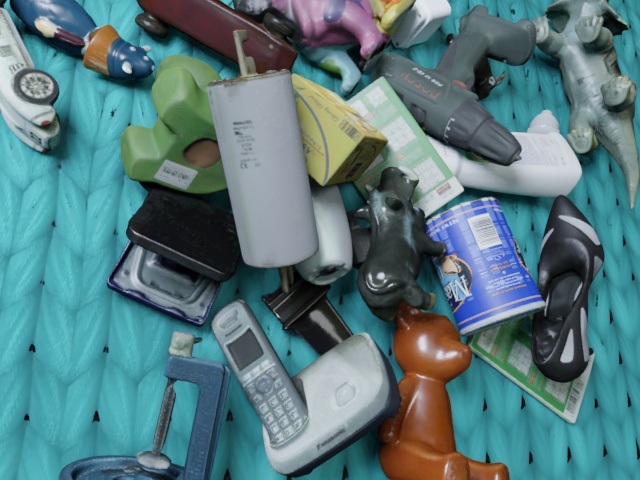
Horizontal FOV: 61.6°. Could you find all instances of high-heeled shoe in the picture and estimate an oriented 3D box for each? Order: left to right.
[{"bbox_3d":[0.297,0.052,0.683,0.145,0.086,0.248,9,69,-39],"label":"high-heeled shoe"}]

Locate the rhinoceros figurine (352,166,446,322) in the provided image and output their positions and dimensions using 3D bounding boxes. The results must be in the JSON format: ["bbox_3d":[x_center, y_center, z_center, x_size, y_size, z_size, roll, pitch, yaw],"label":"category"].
[{"bbox_3d":[0.081,-0.001,0.601,0.112,0.073,0.190,39,45,-27],"label":"rhinoceros figurine"}]

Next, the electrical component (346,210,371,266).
[{"bbox_3d":[0.064,0.005,0.661,0.063,0.021,0.094,-14,78,-26],"label":"electrical component"}]

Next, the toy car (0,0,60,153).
[{"bbox_3d":[-0.316,-0.181,0.539,0.056,0.073,0.201,-26,83,-31],"label":"toy car"}]

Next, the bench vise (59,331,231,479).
[{"bbox_3d":[-0.118,0.203,0.459,0.224,0.129,0.240,11,82,-7],"label":"bench vise"}]

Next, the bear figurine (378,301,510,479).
[{"bbox_3d":[0.133,0.166,0.580,0.120,0.132,0.196,31,66,-36],"label":"bear figurine"}]

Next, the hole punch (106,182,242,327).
[{"bbox_3d":[-0.142,0.013,0.548,0.142,0.092,0.116,24,32,-10],"label":"hole punch"}]

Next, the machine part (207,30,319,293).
[{"bbox_3d":[-0.050,-0.064,0.493,0.079,0.079,0.243,-19,112,-26],"label":"machine part"}]

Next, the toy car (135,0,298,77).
[{"bbox_3d":[-0.120,-0.248,0.626,0.202,0.053,0.089,28,106,-1],"label":"toy car"}]

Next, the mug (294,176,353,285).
[{"bbox_3d":[-0.001,-0.002,0.598,0.081,0.109,0.107,-24,57,14],"label":"mug"}]

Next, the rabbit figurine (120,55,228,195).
[{"bbox_3d":[-0.123,-0.141,0.579,0.159,0.121,0.170,11,43,-31],"label":"rabbit figurine"}]

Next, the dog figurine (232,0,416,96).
[{"bbox_3d":[-0.007,-0.308,0.693,0.219,0.108,0.191,36,64,-5],"label":"dog figurine"}]

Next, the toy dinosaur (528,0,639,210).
[{"bbox_3d":[0.439,-0.248,0.850,0.192,0.131,0.404,-13,90,-45],"label":"toy dinosaur"}]

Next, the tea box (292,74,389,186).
[{"bbox_3d":[0.010,-0.117,0.594,0.098,0.068,0.169,42,18,8],"label":"tea box"}]

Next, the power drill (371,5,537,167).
[{"bbox_3d":[0.201,-0.208,0.710,0.232,0.085,0.207,32,72,25],"label":"power drill"}]

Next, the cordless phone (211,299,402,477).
[{"bbox_3d":[-0.018,0.120,0.536,0.146,0.088,0.184,-39,74,13],"label":"cordless phone"}]

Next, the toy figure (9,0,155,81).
[{"bbox_3d":[-0.255,-0.222,0.589,0.154,0.058,0.064,34,69,-14],"label":"toy figure"}]

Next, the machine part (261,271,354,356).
[{"bbox_3d":[0.004,0.097,0.597,0.084,0.039,0.139,-37,87,-33],"label":"machine part"}]

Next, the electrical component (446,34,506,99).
[{"bbox_3d":[0.235,-0.266,0.809,0.078,0.045,0.102,5,70,-22],"label":"electrical component"}]
